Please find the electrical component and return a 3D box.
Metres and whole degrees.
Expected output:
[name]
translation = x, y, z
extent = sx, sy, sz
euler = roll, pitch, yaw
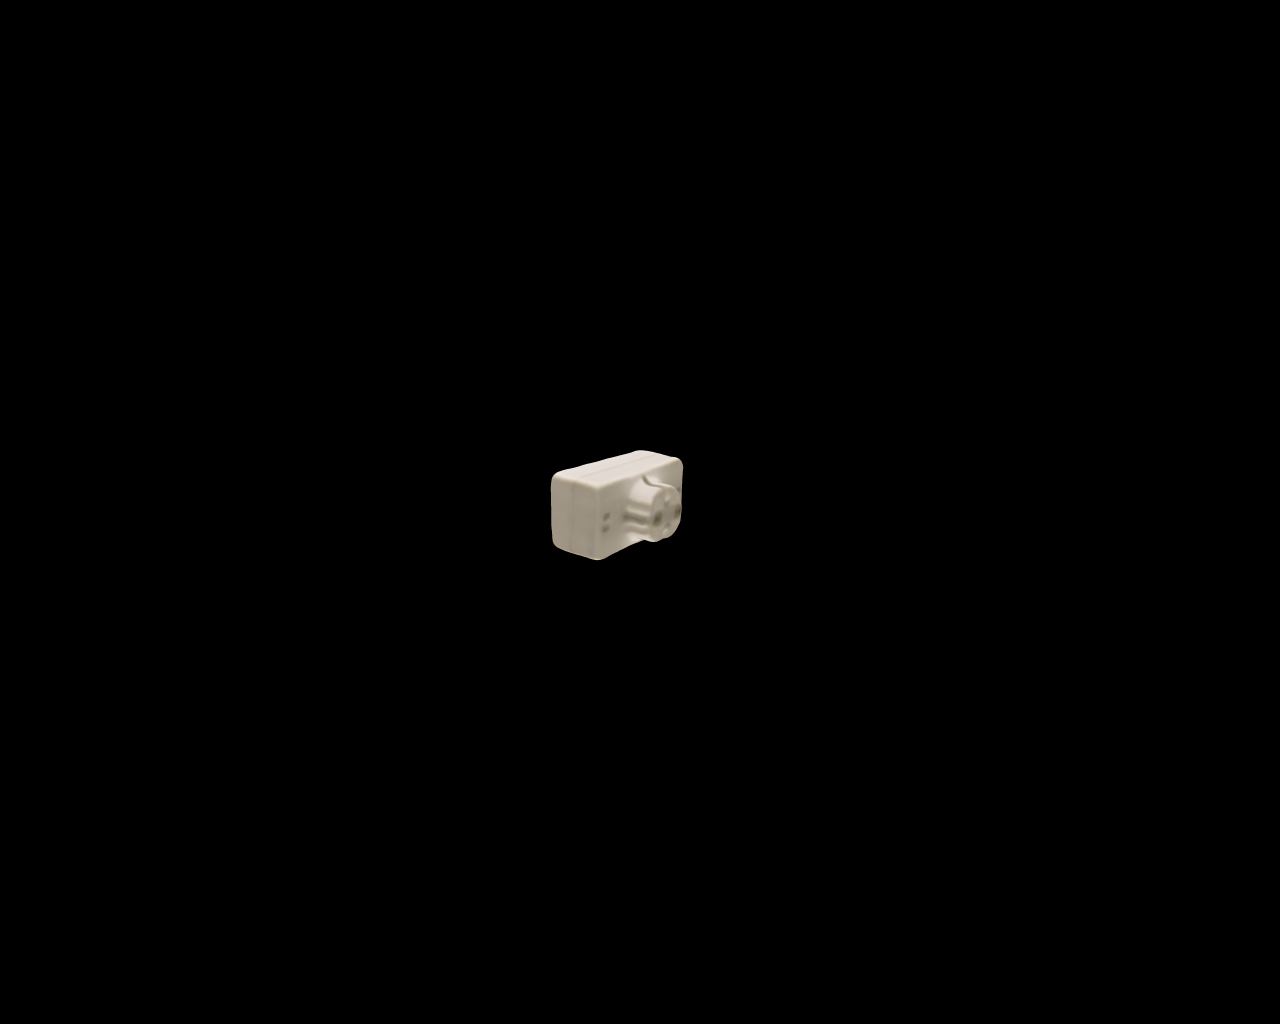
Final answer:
[electrical component]
translation = 0.001, -0.003, 0.650
extent = 0.076, 0.047, 0.083
euler = 14, 22, 38
